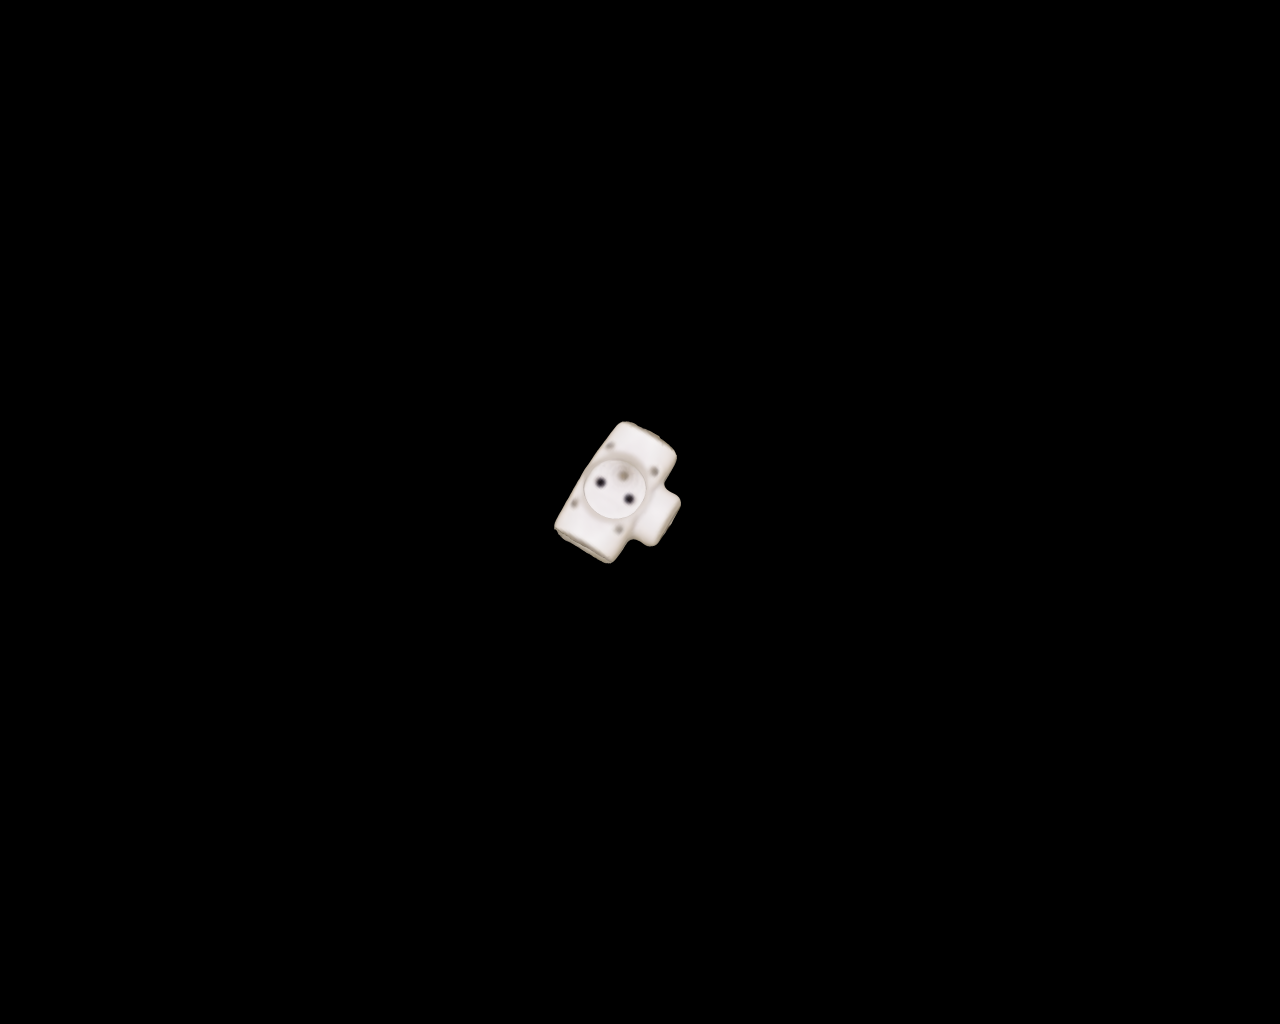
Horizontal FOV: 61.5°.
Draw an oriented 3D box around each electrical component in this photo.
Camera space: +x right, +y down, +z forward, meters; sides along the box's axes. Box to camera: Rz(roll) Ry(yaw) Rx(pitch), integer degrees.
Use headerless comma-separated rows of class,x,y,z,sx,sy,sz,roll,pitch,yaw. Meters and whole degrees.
electrical component,0.001,-0.003,0.650,0.079,0.077,0.044,31,-7,5
